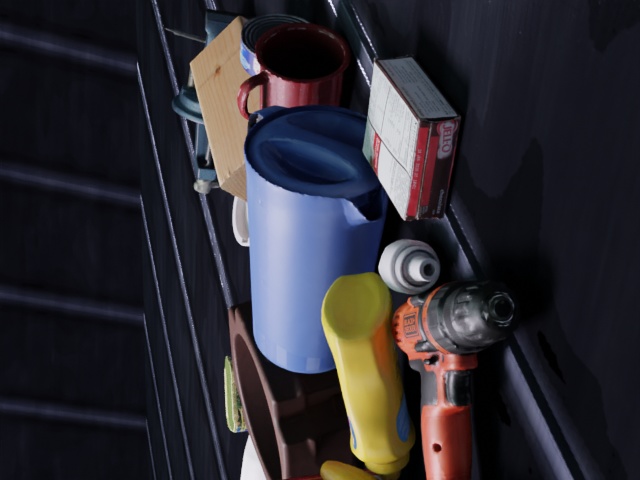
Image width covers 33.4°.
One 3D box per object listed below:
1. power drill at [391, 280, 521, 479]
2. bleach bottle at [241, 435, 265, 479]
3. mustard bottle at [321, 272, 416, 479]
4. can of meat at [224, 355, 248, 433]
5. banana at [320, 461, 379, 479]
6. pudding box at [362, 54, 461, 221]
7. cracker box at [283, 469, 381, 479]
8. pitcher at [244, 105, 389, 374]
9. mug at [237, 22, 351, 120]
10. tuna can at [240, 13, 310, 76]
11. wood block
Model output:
[{"bbox_3d":[0.101,0.123,0.747,0.184,0.057,0.187,143,125,-77],"label":"power drill"},{"bbox_3d":[-0.062,0.295,1.326,0.068,0.102,0.251,12,110,32],"label":"bleach bottle"},{"bbox_3d":[0.046,0.129,0.901,0.096,0.058,0.191,-88,-12,-59],"label":"mustard bottle"},{"bbox_3d":[-0.077,0.194,1.375,0.057,0.083,0.102,-151,58,-73],"label":"can of meat"},{"bbox_3d":[0.064,0.250,0.884,0.037,0.069,0.198,-66,32,22],"label":"banana"},{"bbox_3d":[0.070,-0.082,0.837,0.113,0.039,0.090,-117,28,-51],"label":"pudding box"},{"bbox_3d":[0.014,0.303,0.911,0.214,0.164,0.072,-110,23,-45],"label":"cracker box"},{"bbox_3d":[-0.011,0.001,0.991,0.149,0.145,0.243,-76,-7,-48],"label":"pitcher"},{"bbox_3d":[-0.028,-0.149,1.047,0.093,0.117,0.081,48,151,32],"label":"mug"},{"bbox_3d":[-0.042,-0.202,1.129,0.034,0.086,0.086,99,160,-46],"label":"tuna can"},{"bbox_3d":[-0.068,-0.138,1.174,0.091,0.090,0.206,-39,45,24],"label":"wood block"}]
